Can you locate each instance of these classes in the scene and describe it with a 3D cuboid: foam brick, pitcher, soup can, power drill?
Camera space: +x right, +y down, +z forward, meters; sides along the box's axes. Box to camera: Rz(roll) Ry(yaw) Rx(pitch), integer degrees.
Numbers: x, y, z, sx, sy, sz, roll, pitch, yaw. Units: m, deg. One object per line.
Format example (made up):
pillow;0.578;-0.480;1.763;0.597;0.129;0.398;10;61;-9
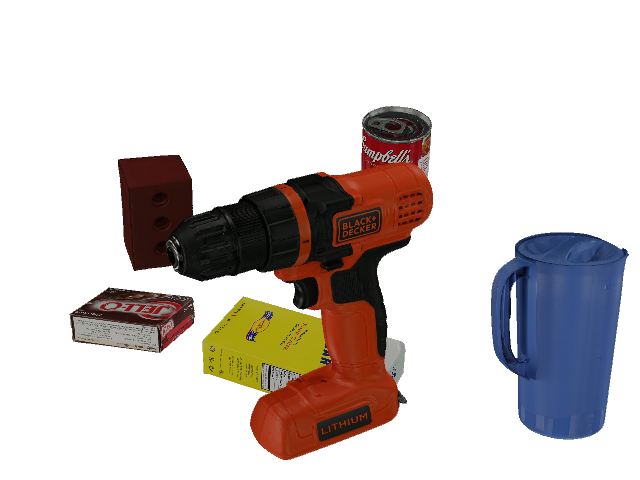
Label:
foam brick;-0.134;-0.024;0.873;0.053;0.078;0.051;-8;30;-16
pitcher;0.295;0.119;1.322;0.149;0.243;0.144;5;18;19
soup can;0.073;-0.073;1.065;0.068;0.102;0.068;1;37;-1
power drill;-0.010;0.048;0.699;0.184;0.188;0.057;-14;31;-26

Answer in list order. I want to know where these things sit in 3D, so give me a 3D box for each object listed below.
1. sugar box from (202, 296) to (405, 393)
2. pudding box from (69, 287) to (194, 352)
sugar box;-0.015;0.112;1.022;0.176;0.048;0.093;12;31;18
pudding box;-0.211;0.089;1.204;0.114;0.039;0.090;3;17;18
